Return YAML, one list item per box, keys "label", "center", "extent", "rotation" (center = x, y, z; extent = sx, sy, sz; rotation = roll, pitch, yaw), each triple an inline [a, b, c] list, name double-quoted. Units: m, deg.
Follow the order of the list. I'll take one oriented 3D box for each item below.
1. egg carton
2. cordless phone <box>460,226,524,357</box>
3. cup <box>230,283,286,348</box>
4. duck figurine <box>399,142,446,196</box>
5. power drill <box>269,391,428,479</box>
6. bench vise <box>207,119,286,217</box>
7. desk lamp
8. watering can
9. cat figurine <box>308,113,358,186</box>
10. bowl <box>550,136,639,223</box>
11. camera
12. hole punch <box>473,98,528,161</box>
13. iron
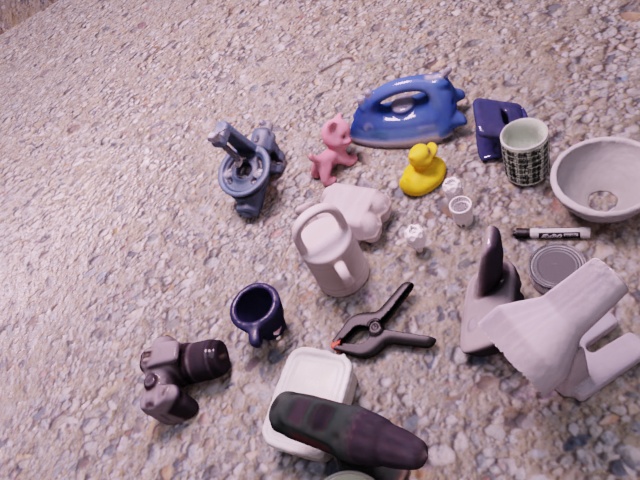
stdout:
- label: "egg carton"
  center: [0.058, -0.050, 1.092]
  extent: [0.149, 0.070, 0.107]
  rotation: [11, 60, 29]
- label: "cordless phone"
  center: [0.245, 0.077, 0.839]
  extent: [0.094, 0.185, 0.147]
  rotation: [-2, 54, 22]
- label: "cup"
  center: [-0.097, 0.145, 0.992]
  extent: [0.091, 0.095, 0.117]
  rotation: [-15, 50, 12]
- label: "duck figurine"
  center: [0.191, -0.142, 1.095]
  extent: [0.105, 0.086, 0.077]
  rotation: [-42, 50, -11]
- label: "power drill"
  center: [0.051, 0.272, 0.757]
  extent: [0.228, 0.209, 0.076]
  rotation: [10, 59, 29]
- label: "bench vise"
  center: [-0.163, -0.183, 1.187]
  extent: [0.121, 0.220, 0.207]
  rotation: [-12, 51, 14]
- label: "desk lamp"
  center: [0.321, 0.124, 0.751]
  extent: [0.203, 0.214, 0.117]
  rotation: [-33, 49, -4]
- label: "watering can"
  center: [0.007, 0.005, 0.989]
  extent: [0.172, 0.195, 0.101]
  rotation: [31, 71, 37]
- label: "cat figurine"
  center: [0.023, -0.197, 1.186]
  extent: [0.067, 0.118, 0.128]
  rotation: [32, 72, 38]
- label: "bowl"
  center: [0.468, -0.087, 0.942]
  extent: [0.167, 0.075, 0.167]
  rotation: [-11, 51, 15]
- label: "camera"
  center: [-0.233, 0.225, 0.985]
  extent: [0.136, 0.101, 0.143]
  rotation: [-15, 51, 13]
- label: "hole punch"
  center: [0.343, -0.219, 1.085]
  extent: [0.101, 0.091, 0.108]
  rotation: [-10, 52, 16]
- label: "iron"
  center: [0.163, -0.274, 1.170]
  extent: [0.257, 0.142, 0.118]
  rotation: [-8, 52, 18]
